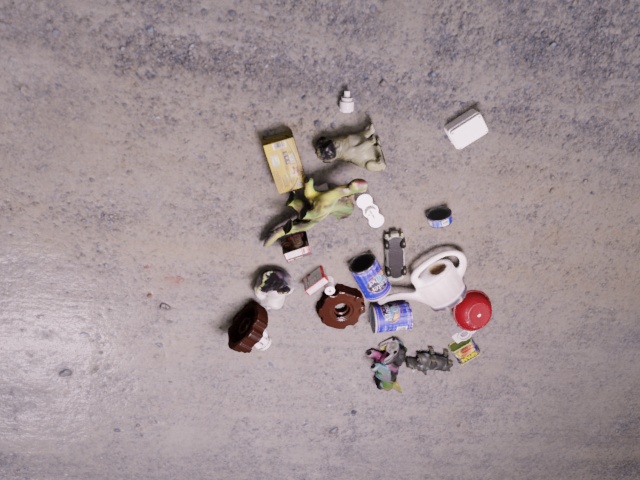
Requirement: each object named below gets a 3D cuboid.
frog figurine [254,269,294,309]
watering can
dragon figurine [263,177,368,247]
[{"bbox_3d":[-0.156,0.171,1.782,0.138,0.125,0.156,-19,157,-8],"label":"frog figurine"},{"bbox_3d":[0.389,0.175,1.849,0.347,0.106,0.221,-36,119,4],"label":"watering can"},{"bbox_3d":[0.005,-0.082,1.628,0.242,0.124,0.403,4,149,-35],"label":"dragon figurine"}]
